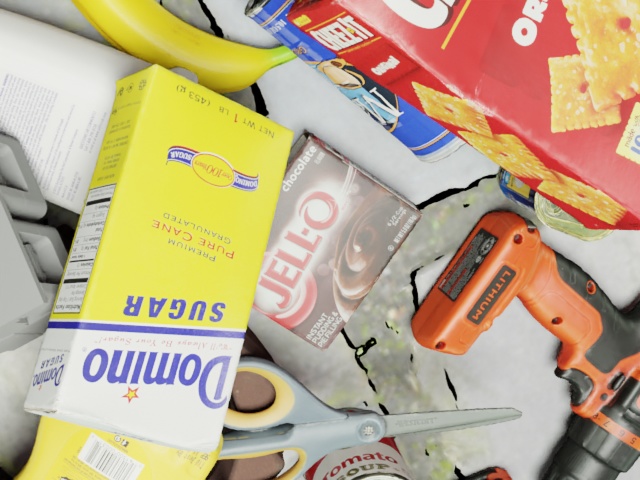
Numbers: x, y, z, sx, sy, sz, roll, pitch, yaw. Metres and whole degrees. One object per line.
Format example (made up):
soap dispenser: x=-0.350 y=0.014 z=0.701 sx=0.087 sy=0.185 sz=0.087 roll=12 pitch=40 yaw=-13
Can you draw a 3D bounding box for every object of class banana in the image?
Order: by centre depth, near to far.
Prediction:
banana: x=-0.107 y=-0.145 z=0.632 sx=0.197 sy=0.037 sz=0.069 roll=36 pitch=76 yaw=-17

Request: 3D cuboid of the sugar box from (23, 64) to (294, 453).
sugar box: x=-0.077 y=0.012 z=0.538 sx=0.093 sy=0.048 sz=0.176 roll=22 pitch=71 yaw=-34

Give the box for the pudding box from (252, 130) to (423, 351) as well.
pudding box: x=-0.004 y=0.001 z=0.679 sx=0.090 sy=0.039 sz=0.113 roll=33 pitch=96 yaw=-15

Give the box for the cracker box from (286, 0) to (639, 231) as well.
cracker box: x=0.117 y=-0.127 z=0.553 sx=0.213 sy=0.072 sz=0.164 roll=32 pitch=80 yaw=-19

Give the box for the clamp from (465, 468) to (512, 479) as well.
clamp: x=0.073 y=0.230 z=0.748 sx=0.120 sy=0.039 sz=0.171 roll=25 pitch=95 yaw=-20

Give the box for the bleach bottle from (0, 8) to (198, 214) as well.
bleach bottle: x=-0.203 y=-0.097 z=0.601 sx=0.250 sy=0.068 sz=0.103 roll=24 pitch=117 yaw=-8

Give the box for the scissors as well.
scissors: x=0.016 y=0.096 z=0.630 sx=0.201 sy=0.016 sz=0.096 roll=-18 pitch=106 yaw=-5

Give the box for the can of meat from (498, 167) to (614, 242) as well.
can of meat: x=0.159 y=-0.059 z=0.669 sx=0.057 sy=0.084 sz=0.102 roll=20 pitch=99 yaw=-14

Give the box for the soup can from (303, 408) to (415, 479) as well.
soup can: x=0.027 y=0.160 z=0.690 sx=0.068 sy=0.102 sz=0.068 roll=-2 pitch=104 yaw=-8

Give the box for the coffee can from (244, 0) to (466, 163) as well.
coffee can: x=0.041 y=-0.127 z=0.623 sx=0.140 sy=0.103 sz=0.103 roll=38 pitch=95 yaw=-15

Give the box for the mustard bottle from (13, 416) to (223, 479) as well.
mustard bottle: x=-0.141 y=0.165 z=0.596 sx=0.096 sy=0.058 sz=0.192 roll=32 pitch=97 yaw=-1

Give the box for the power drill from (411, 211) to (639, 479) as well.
power drill: x=0.156 y=0.082 z=0.717 sx=0.187 sy=0.057 sz=0.184 roll=32 pitch=92 yaw=-18
